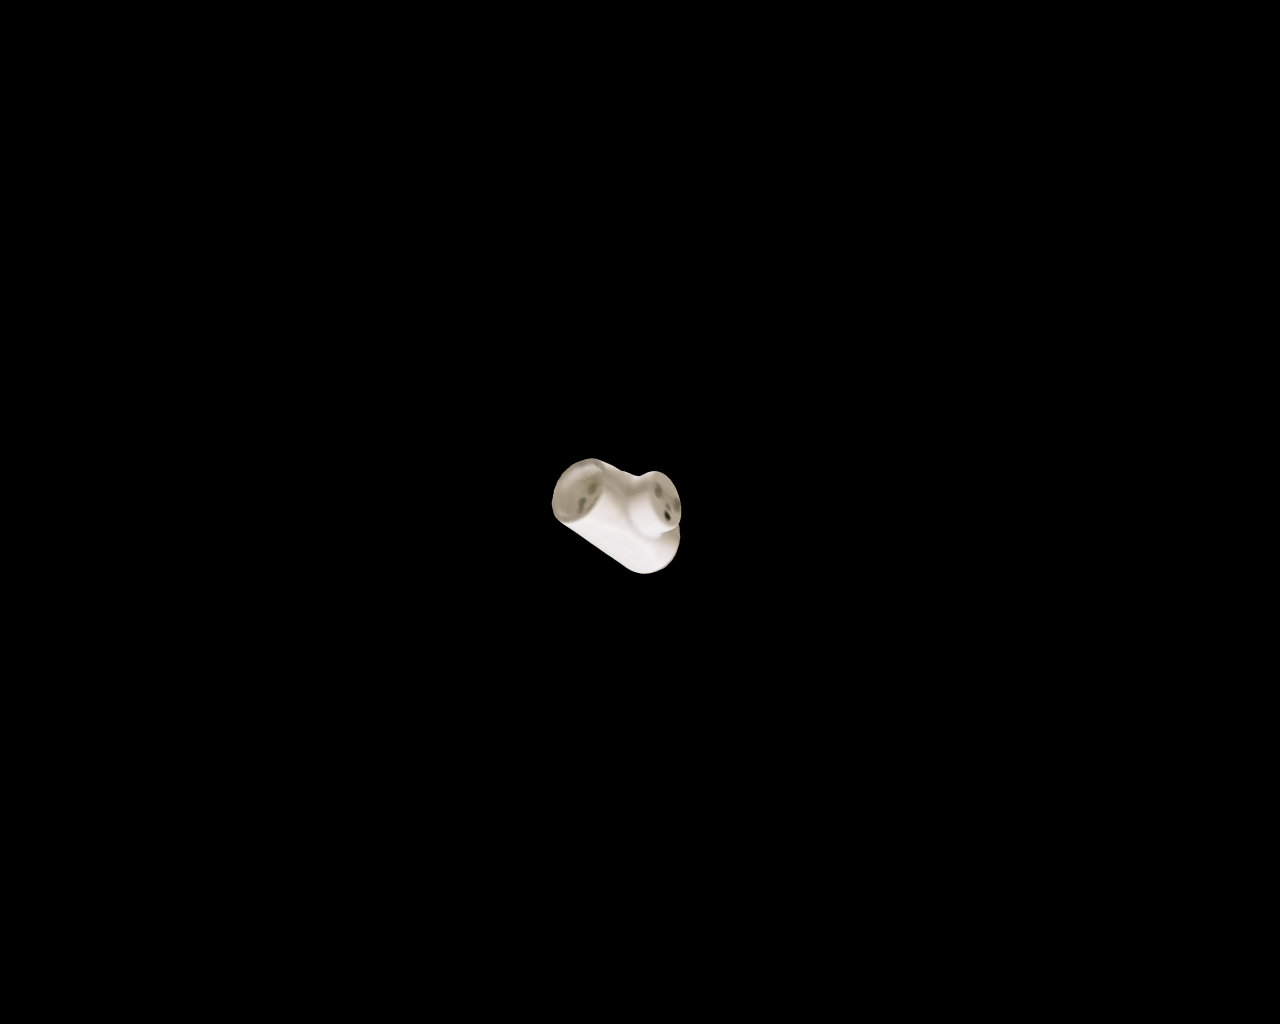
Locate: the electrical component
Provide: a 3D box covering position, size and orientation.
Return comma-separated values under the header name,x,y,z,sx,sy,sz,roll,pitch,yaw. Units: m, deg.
name,x,y,z,sx,sy,sz,roll,pitch,yaw
electrical component,0.001,-0.003,0.650,0.079,0.044,0.077,-22,-39,30
